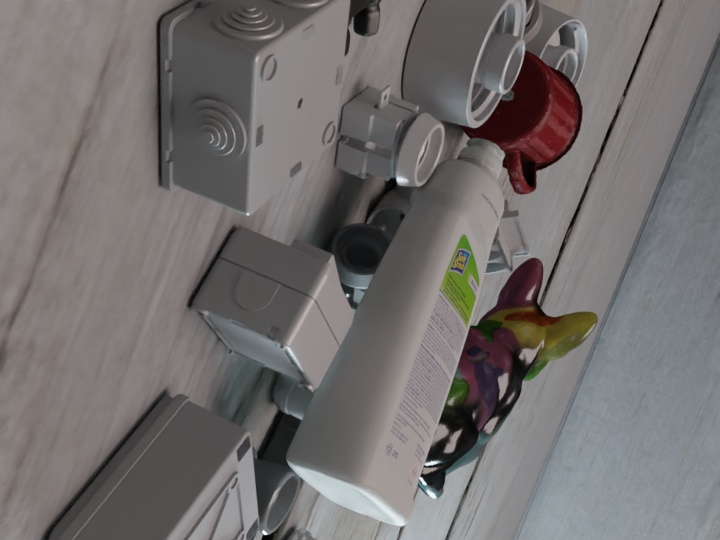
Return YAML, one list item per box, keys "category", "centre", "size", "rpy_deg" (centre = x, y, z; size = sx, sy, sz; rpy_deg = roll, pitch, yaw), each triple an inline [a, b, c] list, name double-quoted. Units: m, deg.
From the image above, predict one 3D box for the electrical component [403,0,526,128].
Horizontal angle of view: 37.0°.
- category: "electrical component"
  centre: [0.081, -0.152, 0.760]
  size: [0.108, 0.060, 0.108]
  rpy_deg: [-54, 158, -34]

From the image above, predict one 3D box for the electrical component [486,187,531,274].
- category: "electrical component"
  centre: [0.104, -0.039, 0.941]
  size: [0.121, 0.079, 0.063]
  rpy_deg: [47, 38, -70]

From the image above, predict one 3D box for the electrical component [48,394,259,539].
- category: "electrical component"
  centre: [-0.107, 0.143, 0.587]
  size: [0.108, 0.056, 0.108]
  rpy_deg: [-53, 157, -37]

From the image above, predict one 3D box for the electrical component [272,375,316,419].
- category: "electrical component"
  centre: [-0.027, 0.090, 0.738]
  size: [0.035, 0.061, 0.035]
  rpy_deg: [-54, 157, -36]

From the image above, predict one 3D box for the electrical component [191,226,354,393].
- category: "electrical component"
  centre: [-0.044, 0.023, 0.613]
  size: [0.061, 0.062, 0.096]
  rpy_deg: [-62, 161, -17]

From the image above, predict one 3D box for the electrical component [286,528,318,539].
- category: "electrical component"
  centre: [-0.037, 0.248, 0.897]
  size: [0.048, 0.062, 0.048]
  rpy_deg: [-54, 158, -35]

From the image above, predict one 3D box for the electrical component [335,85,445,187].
- category: "electrical component"
  centre: [0.020, -0.081, 0.678]
  size: [0.048, 0.055, 0.066]
  rpy_deg: [-45, 152, -49]

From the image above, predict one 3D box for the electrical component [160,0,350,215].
- category: "electrical component"
  centre: [-0.047, -0.084, 0.499]
  size: [0.099, 0.048, 0.099]
  rpy_deg: [-47, 153, -46]

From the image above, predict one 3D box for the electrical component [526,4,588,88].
- category: "electrical component"
  centre: [0.160, -0.189, 0.971]
  size: [0.099, 0.064, 0.099]
  rpy_deg: [-34, 138, -37]

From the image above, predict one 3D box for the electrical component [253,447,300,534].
- category: "electrical component"
  centre: [-0.072, 0.134, 0.676]
  size: [0.045, 0.055, 0.045]
  rpy_deg: [-54, 157, -35]

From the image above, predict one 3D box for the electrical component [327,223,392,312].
- category: "electrical component"
  centre: [0.000, 0.000, 0.737]
  size: [0.066, 0.048, 0.055]
  rpy_deg: [-56, 166, -30]

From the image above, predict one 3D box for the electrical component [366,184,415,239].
- category: "electrical component"
  centre: [0.043, -0.053, 0.797]
  size: [0.077, 0.043, 0.079]
  rpy_deg: [-36, 145, -58]

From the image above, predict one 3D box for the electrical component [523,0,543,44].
- category: "electrical component"
  centre: [0.116, -0.200, 0.826]
  size: [0.045, 0.045, 0.055]
  rpy_deg: [-67, 162, 0]
